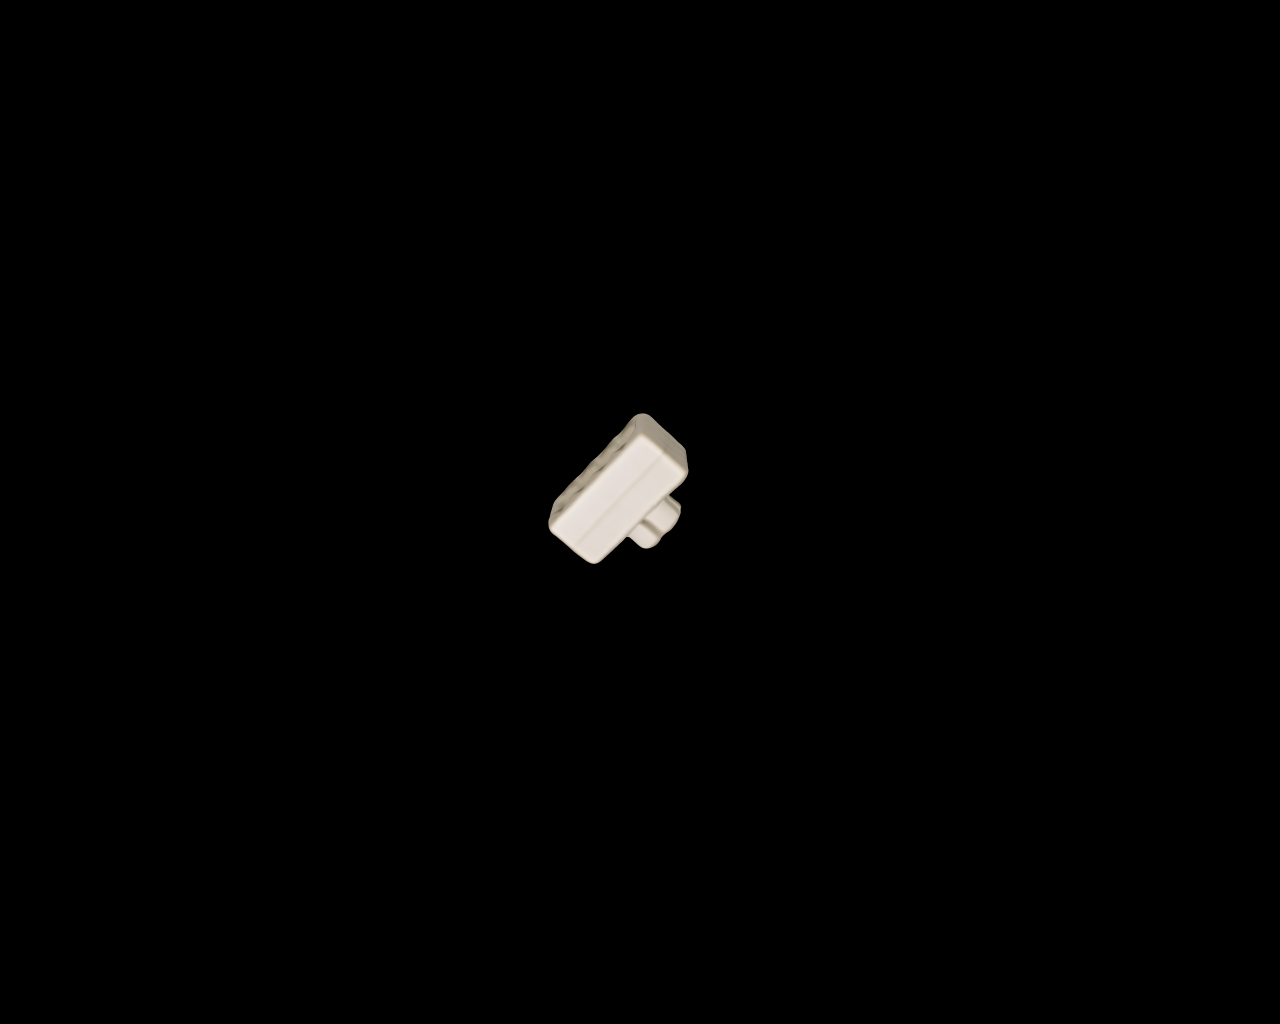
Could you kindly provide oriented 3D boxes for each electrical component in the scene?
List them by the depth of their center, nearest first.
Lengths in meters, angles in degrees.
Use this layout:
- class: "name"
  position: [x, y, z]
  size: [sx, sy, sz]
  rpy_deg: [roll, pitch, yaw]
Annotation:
- class: "electrical component"
  position: [0.001, -0.003, 0.650]
  size: [0.075, 0.083, 0.047]
  rpy_deg: [41, 16, -14]
